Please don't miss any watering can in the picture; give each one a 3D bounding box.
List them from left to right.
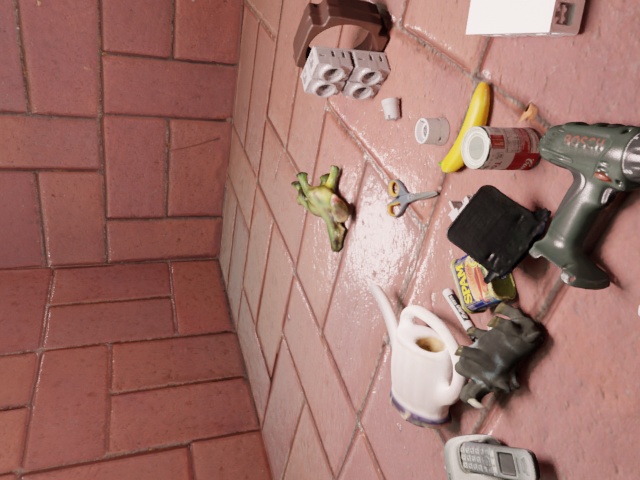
[{"bbox_3d":[0.186,0.233,1.055,0.351,0.104,0.222,-146,57,-64],"label":"watering can"}]

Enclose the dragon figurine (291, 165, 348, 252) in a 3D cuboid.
[{"bbox_3d":[0.005,-0.078,1.543,0.405,0.122,0.245,129,127,-72],"label":"dragon figurine"}]
